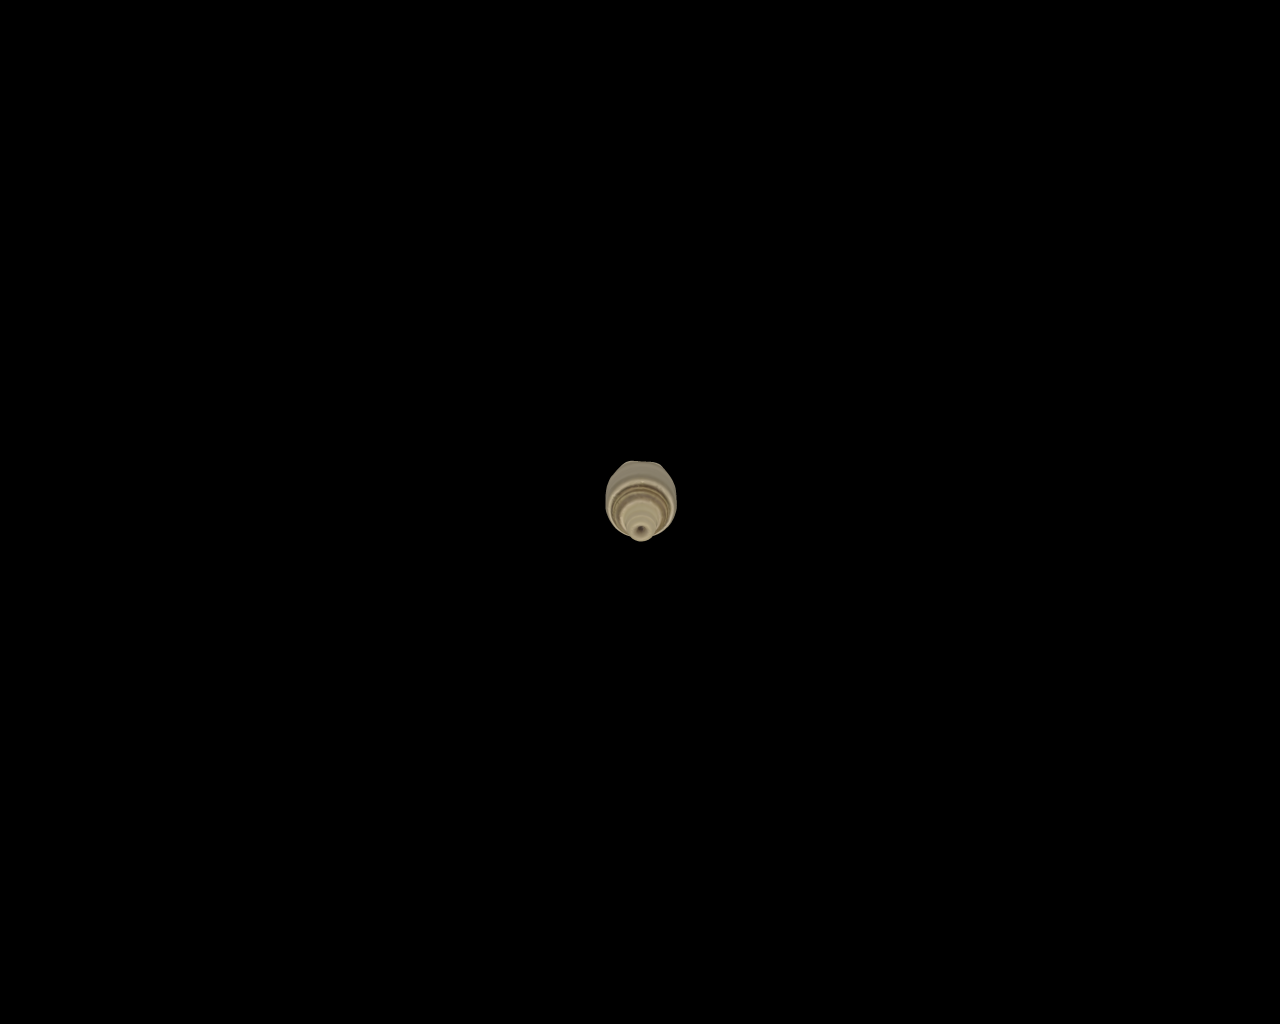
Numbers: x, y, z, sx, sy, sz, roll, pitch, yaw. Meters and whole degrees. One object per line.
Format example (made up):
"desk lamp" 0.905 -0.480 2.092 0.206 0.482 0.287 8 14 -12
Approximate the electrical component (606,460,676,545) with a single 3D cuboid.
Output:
"electrical component" 0.001 -0.003 0.650 0.043 0.043 0.062 0 28 0
